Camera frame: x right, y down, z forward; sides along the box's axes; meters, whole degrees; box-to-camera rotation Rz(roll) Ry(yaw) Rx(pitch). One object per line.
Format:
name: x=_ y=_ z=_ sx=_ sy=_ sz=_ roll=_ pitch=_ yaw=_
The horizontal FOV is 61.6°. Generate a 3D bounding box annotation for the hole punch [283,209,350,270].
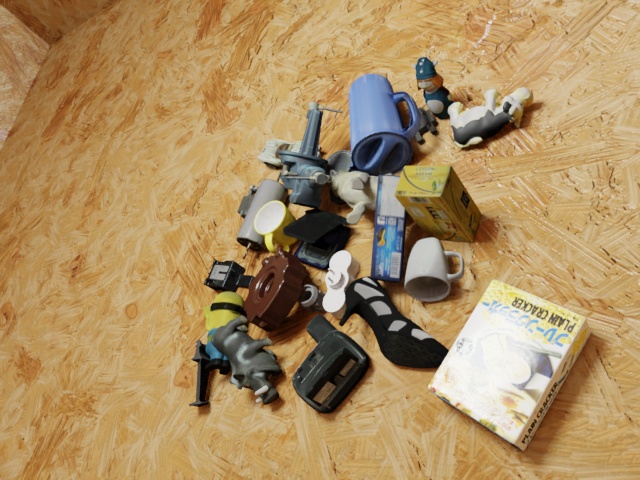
hole punch: x=-0.002 y=-0.004 z=1.192 sx=0.116 sy=0.092 sz=0.142 roll=-37 pitch=34 yaw=-31

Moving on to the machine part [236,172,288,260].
machine part: x=-0.141 y=-0.061 z=1.326 sx=0.079 sy=0.079 sz=0.243 roll=4 pitch=65 yaw=38

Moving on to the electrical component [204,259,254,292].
electrical component: x=-0.218 y=0.091 z=1.302 sx=0.119 sy=0.047 sz=0.075 roll=7 pitch=67 yaw=41

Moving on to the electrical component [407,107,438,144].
electrical component: x=0.231 y=-0.263 z=1.224 sx=0.063 sy=0.021 sz=0.094 roll=-31 pitch=48 yaw=17

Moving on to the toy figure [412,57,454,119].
toy figure: x=0.247 y=-0.328 z=1.163 sx=0.064 sy=0.154 sz=0.058 roll=-24 pitch=47 yaw=21

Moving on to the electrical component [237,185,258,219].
electrical component: x=-0.180 y=-0.097 z=1.400 sx=0.078 sy=0.045 sz=0.102 roll=7 pitch=66 yaw=38

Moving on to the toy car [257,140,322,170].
toy car: x=-0.079 y=-0.222 z=1.402 sx=0.202 sy=0.056 sz=0.073 roll=12 pitch=69 yaw=41

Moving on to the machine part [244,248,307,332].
machine part: x=-0.100 y=0.106 z=1.155 sx=0.179 sy=0.056 sz=0.179 roll=-44 pitch=29 yaw=32

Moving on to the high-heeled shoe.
high-heeled shoe: x=0.149 y=0.146 z=1.000 sx=0.249 sy=0.086 sz=0.145 roll=19 pitch=42 yaw=25

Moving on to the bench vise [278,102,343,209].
bench vise: x=-0.029 y=-0.198 z=1.231 sx=0.224 sy=0.129 sz=0.240 roll=-152 pitch=73 yaw=-78

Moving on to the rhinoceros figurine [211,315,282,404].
rhinoceros figurine: x=-0.145 y=0.245 z=1.095 sx=0.112 sy=0.073 sz=0.190 roll=-35 pitch=70 yaw=-26

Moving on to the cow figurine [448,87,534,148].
cow figurine: x=0.350 y=-0.248 z=1.094 sx=0.167 sy=0.068 sz=0.098 roll=-14 pitch=60 yaw=33

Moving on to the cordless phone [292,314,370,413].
cordless phone: x=-0.003 y=0.228 z=1.044 sx=0.146 sy=0.088 sz=0.184 roll=-50 pitch=34 yaw=-1

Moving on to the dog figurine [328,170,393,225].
dog figurine: x=0.112 y=-0.108 z=1.172 sx=0.191 sy=0.172 sz=0.121 roll=-112 pitch=36 yaw=-69

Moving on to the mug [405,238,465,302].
mug: x=0.211 y=0.045 z=0.994 sx=0.110 sy=0.080 sz=0.107 roll=-20 pitch=42 yaw=31

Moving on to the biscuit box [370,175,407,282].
biscuit box: x=0.136 y=-0.022 z=1.036 sx=0.059 sy=0.063 sz=0.202 roll=5 pitch=94 yaw=10

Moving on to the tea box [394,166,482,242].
tea box: x=0.222 y=-0.065 z=0.995 sx=0.098 sy=0.169 sz=0.068 roll=7 pitch=67 yaw=38

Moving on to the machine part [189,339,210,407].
machine part: x=-0.260 y=0.296 z=1.184 sx=0.039 sy=0.084 sz=0.139 roll=-2 pitch=66 yaw=7

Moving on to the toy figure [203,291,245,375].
toy figure: x=-0.209 y=0.202 z=1.197 sx=0.089 sy=0.082 sz=0.180 roll=-22 pitch=49 yaw=26
